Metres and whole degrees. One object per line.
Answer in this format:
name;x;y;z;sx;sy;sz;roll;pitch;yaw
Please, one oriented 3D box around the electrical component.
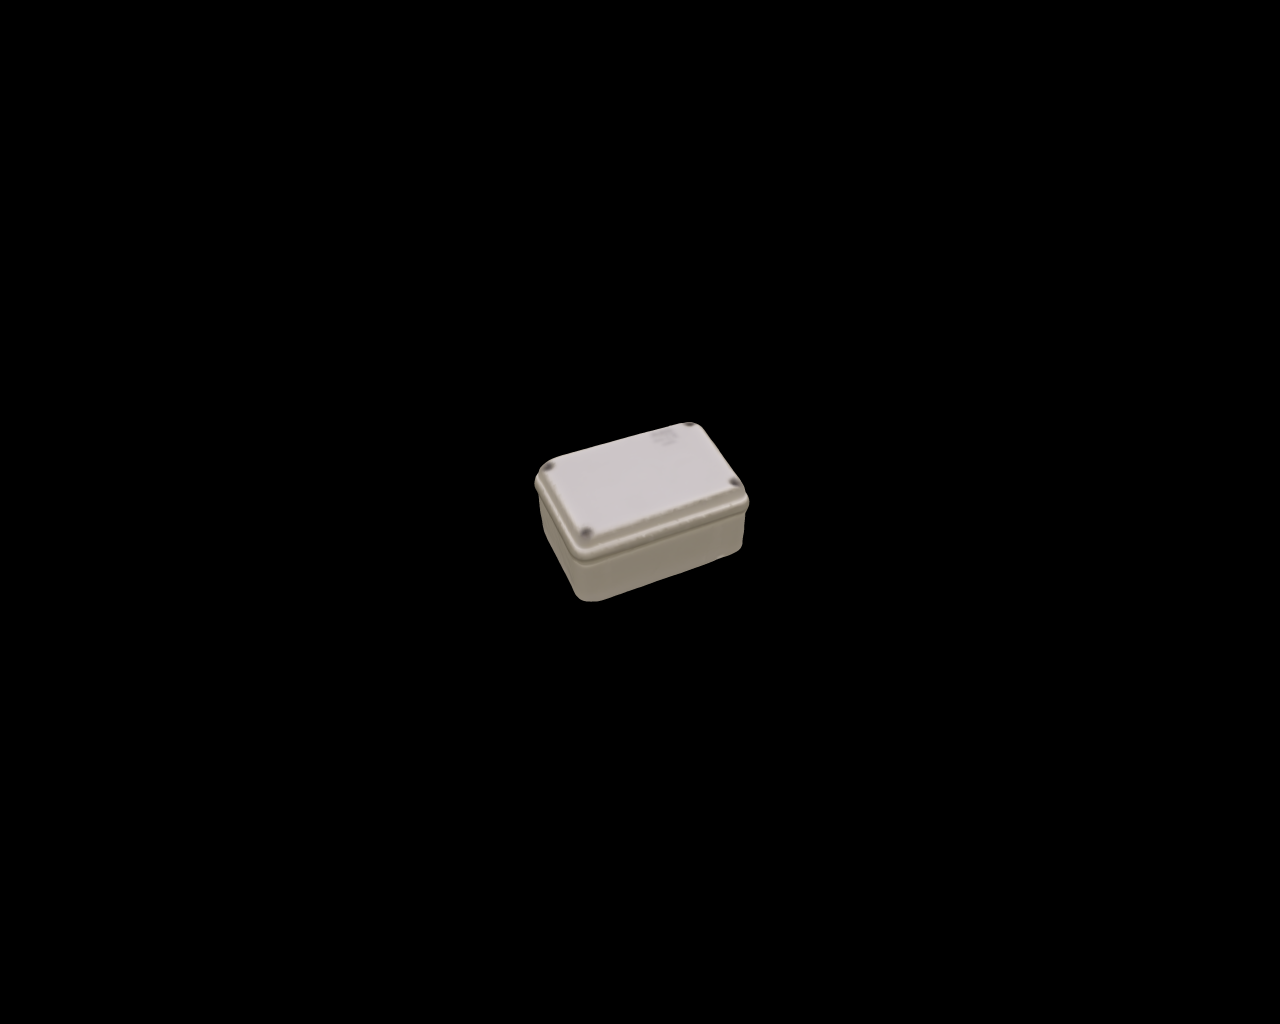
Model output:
electrical component;0.001;-0.003;0.650;0.113;0.057;0.078;-17;48;-16
